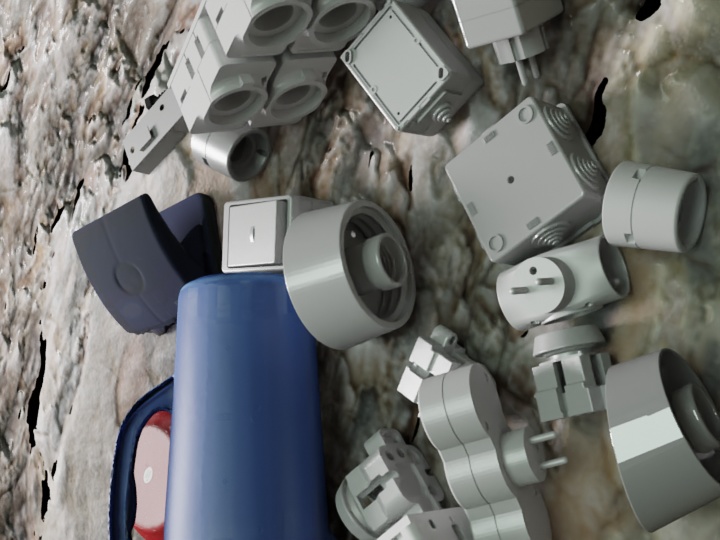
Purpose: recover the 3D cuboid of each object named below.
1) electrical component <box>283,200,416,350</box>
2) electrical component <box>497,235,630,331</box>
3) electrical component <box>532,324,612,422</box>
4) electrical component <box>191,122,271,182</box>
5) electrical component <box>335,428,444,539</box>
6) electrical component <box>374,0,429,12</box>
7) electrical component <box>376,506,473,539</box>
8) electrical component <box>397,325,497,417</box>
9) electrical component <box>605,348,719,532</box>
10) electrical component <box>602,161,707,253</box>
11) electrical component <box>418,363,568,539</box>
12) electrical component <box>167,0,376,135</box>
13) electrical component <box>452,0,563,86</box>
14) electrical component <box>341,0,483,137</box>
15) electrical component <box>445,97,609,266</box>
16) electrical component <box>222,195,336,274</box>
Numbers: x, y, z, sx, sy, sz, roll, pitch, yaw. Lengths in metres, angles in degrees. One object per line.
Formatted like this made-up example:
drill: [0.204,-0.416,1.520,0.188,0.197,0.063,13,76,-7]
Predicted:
electrical component: [0.000,0.000,0.796,0.060,0.108,0.108,-18,74,32]
electrical component: [0.125,0.010,0.701,0.077,0.079,0.044,-22,79,33]
electrical component: [0.141,0.067,0.706,0.066,0.048,0.055,-23,74,47]
electrical component: [-0.111,-0.108,0.933,0.047,0.055,0.055,32,106,34]
electrical component: [0.019,0.165,0.792,0.057,0.058,0.078,-45,59,24]
electrical component: [0.001,-0.247,0.854,0.074,0.052,0.138,-41,61,30]
electrical component: [0.026,0.234,0.757,0.150,0.089,0.061,-46,59,27]
electrical component: [0.064,0.081,0.771,0.055,0.048,0.066,33,107,45]
electrical component: [0.179,0.099,0.640,0.064,0.099,0.099,-31,66,28]
electrical component: [0.186,-0.039,0.675,0.047,0.055,0.055,12,93,37]
electrical component: [0.099,0.125,0.707,0.074,0.052,0.138,-20,100,24]
electrical component: [-0.067,-0.181,0.831,0.186,0.105,0.060,-51,57,51]
electrical component: [0.109,-0.168,0.752,0.047,0.066,0.076,-7,110,40]
electrical component: [0.045,-0.145,0.805,0.061,0.061,0.096,-46,66,27]
electrical component: [0.116,-0.059,0.739,0.100,0.048,0.099,-39,62,31]
electrical component: [-0.075,-0.026,0.889,0.096,0.061,0.061,-3,84,40]
